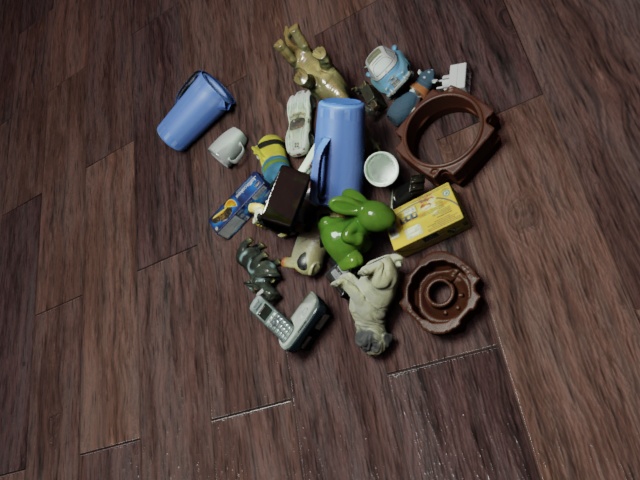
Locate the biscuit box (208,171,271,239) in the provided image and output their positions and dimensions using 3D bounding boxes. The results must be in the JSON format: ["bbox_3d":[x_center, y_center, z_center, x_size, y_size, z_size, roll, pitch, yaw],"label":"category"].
[{"bbox_3d":[-0.218,-0.096,1.500,0.202,0.059,0.063,-45,56,10],"label":"biscuit box"}]

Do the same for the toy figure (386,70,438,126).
[{"bbox_3d":[0.228,-0.351,1.320,0.064,0.058,0.154,41,93,-3],"label":"toy figure"}]

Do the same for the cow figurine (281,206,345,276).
[{"bbox_3d":[-0.003,-0.004,1.323,0.127,0.085,0.195,16,80,40],"label":"cow figurine"}]

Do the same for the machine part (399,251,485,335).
[{"bbox_3d":[0.259,0.114,1.140,0.179,0.056,0.179,-12,66,28],"label":"machine part"}]

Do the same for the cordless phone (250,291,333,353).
[{"bbox_3d":[-0.076,0.168,1.293,0.184,0.088,0.146,37,94,29],"label":"cordless phone"}]

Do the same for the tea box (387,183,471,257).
[{"bbox_3d":[0.236,-0.042,1.200,0.170,0.068,0.098,-25,62,21],"label":"tea box"}]

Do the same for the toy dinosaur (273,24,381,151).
[{"bbox_3d":[0.014,-0.405,1.382,0.105,0.198,0.472,-38,58,14],"label":"toy dinosaur"}]

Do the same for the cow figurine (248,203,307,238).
[{"bbox_3d":[-0.121,-0.055,1.426,0.168,0.068,0.098,3,81,33],"label":"cow figurine"}]

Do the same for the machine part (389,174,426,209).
[{"bbox_3d":[0.194,-0.109,1.231,0.139,0.039,0.084,141,142,-65],"label":"machine part"}]

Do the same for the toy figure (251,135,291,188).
[{"bbox_3d":[-0.121,-0.210,1.470,0.089,0.082,0.180,-24,52,-1],"label":"toy figure"}]

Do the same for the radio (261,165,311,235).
[{"bbox_3d":[-0.079,-0.088,1.251,0.073,0.229,0.131,21,86,-3],"label":"radio"}]

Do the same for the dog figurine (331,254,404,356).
[{"bbox_3d":[0.134,0.142,1.168,0.172,0.121,0.190,-28,90,29],"label":"dog figurine"}]

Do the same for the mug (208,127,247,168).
[{"bbox_3d":[-0.260,-0.274,1.577,0.110,0.080,0.107,31,81,40],"label":"mug"}]

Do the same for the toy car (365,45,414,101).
[{"bbox_3d":[0.162,-0.423,1.333,0.109,0.103,0.162,-43,27,24],"label":"toy car"}]

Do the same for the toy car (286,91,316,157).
[{"bbox_3d":[-0.055,-0.324,1.482,0.074,0.056,0.201,-9,69,29],"label":"toy car"}]

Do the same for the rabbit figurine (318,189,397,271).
[{"bbox_3d":[0.089,-0.040,1.202,0.170,0.121,0.159,-34,93,34],"label":"rabbit figurine"}]

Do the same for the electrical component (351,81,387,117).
[{"bbox_3d":[0.126,-0.362,1.373,0.045,0.078,0.102,-36,63,25],"label":"electrical component"}]

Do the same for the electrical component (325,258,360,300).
[{"bbox_3d":[0.055,0.076,1.282,0.075,0.047,0.119,-40,59,12],"label":"electrical component"}]

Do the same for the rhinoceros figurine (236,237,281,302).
[{"bbox_3d":[-0.159,0.078,1.395,0.112,0.073,0.190,-46,56,8],"label":"rhinoceros figurine"}]

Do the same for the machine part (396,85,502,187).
[{"bbox_3d":[0.289,-0.235,1.225,0.201,0.087,0.202,-49,57,7],"label":"machine part"}]
